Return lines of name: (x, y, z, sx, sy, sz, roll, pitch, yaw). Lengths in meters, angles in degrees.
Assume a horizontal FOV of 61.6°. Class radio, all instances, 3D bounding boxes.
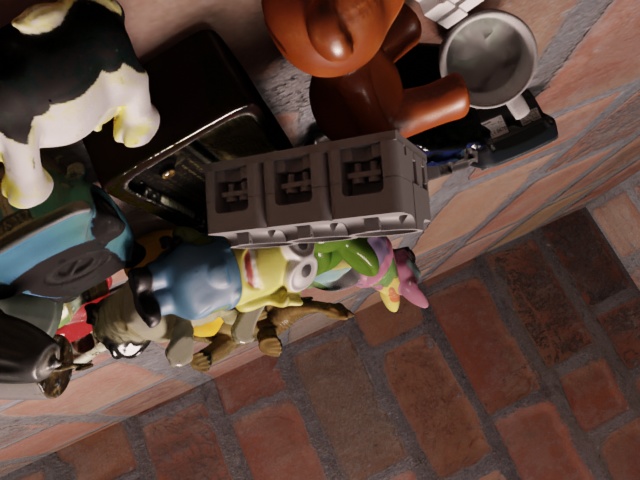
radio: (-0.096, -0.073, 0.477, 0.131, 0.073, 0.229, -27, 166, 4)

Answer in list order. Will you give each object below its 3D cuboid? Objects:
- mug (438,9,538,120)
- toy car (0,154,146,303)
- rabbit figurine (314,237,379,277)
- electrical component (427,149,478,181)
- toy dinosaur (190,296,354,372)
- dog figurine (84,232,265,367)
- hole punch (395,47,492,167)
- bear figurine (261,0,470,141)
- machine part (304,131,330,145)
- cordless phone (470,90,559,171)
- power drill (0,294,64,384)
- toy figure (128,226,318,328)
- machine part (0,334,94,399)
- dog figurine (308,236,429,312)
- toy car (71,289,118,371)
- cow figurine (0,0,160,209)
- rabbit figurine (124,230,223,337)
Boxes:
mug: (0.162, -0.168, 0.508, 0.081, 0.109, 0.107, -40, -164, 26)
toy car: (-0.211, -0.015, 0.427, 0.109, 0.103, 0.161, -30, 172, -5)
rabbit figurine: (-0.001, -0.002, 0.649, 0.159, 0.121, 0.170, 14, 171, -3)
electrical component: (0.114, -0.105, 0.681, 0.134, 0.058, 0.115, -18, -169, -32)
toy dinosaur: (-0.147, 0.136, 0.903, 0.472, 0.105, 0.198, -9, -174, 30)
dog figurine: (-0.159, 0.063, 0.606, 0.172, 0.121, 0.191, -13, 180, -37)
hole punch: (0.097, -0.127, 0.560, 0.142, 0.115, 0.092, -12, 168, -42)
bear figurine: (0.033, -0.144, 0.378, 0.132, 0.120, 0.195, -29, 161, -1)
machine part: (0.015, -0.101, 0.654, 0.084, 0.039, 0.138, -31, 165, -13)
cordless phone: (0.273, -0.144, 0.861, 0.147, 0.089, 0.184, -24, 170, -10)
power drill: (-0.295, 0.068, 0.448, 0.232, 0.086, 0.207, 13, 180, -2)
toy figure: (-0.085, 0.023, 0.498, 0.180, 0.089, 0.082, -15, 127, -29)
machine part: (-0.388, 0.147, 0.629, 0.243, 0.079, 0.079, -2, 166, 3)
dog figurine: (0.072, 0.051, 0.850, 0.108, 0.219, 0.191, -22, -156, 49)
toy car: (-0.335, 0.136, 0.805, 0.202, 0.073, 0.056, -29, 166, 14)
cow figurine: (-0.177, -0.072, 0.299, 0.167, 0.068, 0.098, -38, 161, -28)
rabbit figurine: (-0.165, 0.037, 0.688, 0.162, 0.122, 0.173, -34, 145, 20)
